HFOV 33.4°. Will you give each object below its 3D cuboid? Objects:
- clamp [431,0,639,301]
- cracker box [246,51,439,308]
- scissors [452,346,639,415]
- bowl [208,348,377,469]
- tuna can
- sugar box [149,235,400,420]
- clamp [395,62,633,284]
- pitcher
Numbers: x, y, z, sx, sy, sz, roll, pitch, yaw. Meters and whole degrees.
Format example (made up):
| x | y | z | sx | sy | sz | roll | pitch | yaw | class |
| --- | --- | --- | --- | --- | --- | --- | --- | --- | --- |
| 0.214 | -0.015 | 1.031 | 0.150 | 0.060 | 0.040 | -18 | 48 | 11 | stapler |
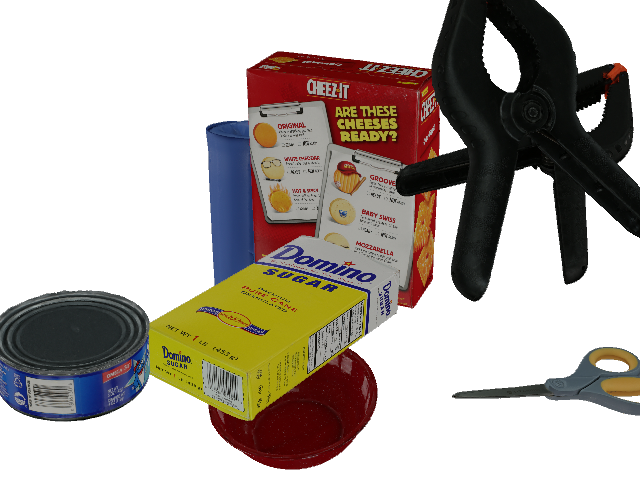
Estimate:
| x | y | z | sx | sy | sz | roll | pitch | yaw | class |
| --- | --- | --- | --- | --- | --- | --- | --- | --- | --- |
| 0.096 | -0.055 | 0.555 | 0.120 | 0.171 | 0.039 | -27 | 2 | -20 | clamp |
| 0.022 | -0.057 | 0.983 | 0.164 | 0.214 | 0.072 | 10 | 29 | 21 | cracker box |
| 0.209 | 0.119 | 0.931 | 0.201 | 0.016 | 0.096 | 6 | 28 | -4 | scissors |
| -0.024 | 0.166 | 1.024 | 0.162 | 0.055 | 0.162 | -4 | 37 | 3 | bowl |
| -0.137 | 0.063 | 0.590 | 0.086 | 0.034 | 0.086 | 2 | 27 | -1 | tuna can |
| -0.029 | 0.054 | 0.752 | 0.093 | 0.048 | 0.175 | 21 | 35 | 30 | sugar box |
| 0.185 | -0.062 | 0.829 | 0.209 | 0.036 | 0.165 | -38 | 57 | -21 | clamp |
| -0.068 | -0.016 | 1.247 | 0.145 | 0.243 | 0.148 | 14 | 20 | 39 | pitcher |
